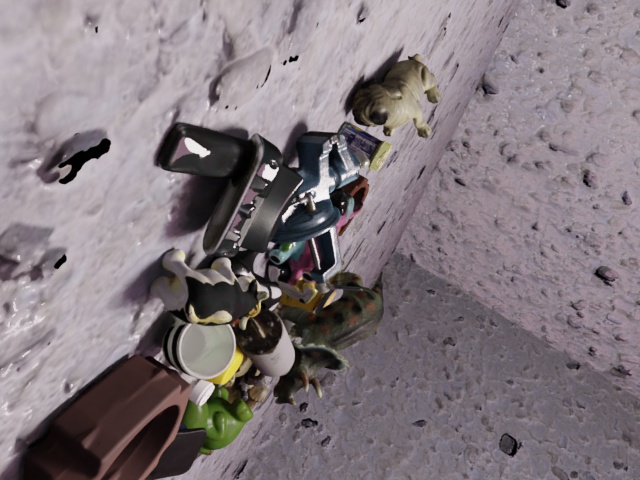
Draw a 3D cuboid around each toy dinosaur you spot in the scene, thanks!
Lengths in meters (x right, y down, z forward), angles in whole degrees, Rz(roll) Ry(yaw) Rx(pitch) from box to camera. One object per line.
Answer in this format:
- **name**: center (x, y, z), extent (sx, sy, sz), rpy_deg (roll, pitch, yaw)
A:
- **toy dinosaur**: center (-0.187, 0.353, 1.236), extent (0.471, 0.105, 0.198), rpy_deg (-44, 172, -19)
- **toy dinosaur**: center (0.051, 0.165, 1.097), extent (0.405, 0.192, 0.131), rpy_deg (-31, 127, -31)

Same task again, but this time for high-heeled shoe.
- **high-heeled shoe**: center (-0.132, 0.096, 0.838), extent (0.145, 0.086, 0.248), rpy_deg (-45, 158, -38)

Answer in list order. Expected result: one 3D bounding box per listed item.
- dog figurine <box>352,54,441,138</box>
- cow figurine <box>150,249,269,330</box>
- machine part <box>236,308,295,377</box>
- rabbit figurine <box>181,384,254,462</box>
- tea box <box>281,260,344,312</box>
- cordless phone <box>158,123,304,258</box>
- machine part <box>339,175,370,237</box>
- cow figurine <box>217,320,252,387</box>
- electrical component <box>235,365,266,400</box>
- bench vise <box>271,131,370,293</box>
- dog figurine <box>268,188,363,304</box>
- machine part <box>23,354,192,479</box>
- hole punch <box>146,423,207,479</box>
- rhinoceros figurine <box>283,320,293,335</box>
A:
- **dog figurine**: center (0.133, -0.275, 0.969), extent (0.190, 0.121, 0.172), rpy_deg (10, 79, -60)
- **cow figurine**: center (-0.118, 0.071, 0.666), extent (0.167, 0.098, 0.068), rpy_deg (16, 108, -54)
- **machine part**: center (-0.087, 0.174, 0.892), extent (0.079, 0.079, 0.243), rpy_deg (-54, 163, -20)
- **rabbit figurine**: center (-0.238, 0.343, 1.034), extent (0.159, 0.121, 0.170), rpy_deg (-49, 149, -9)
- **tea box**: center (-0.030, 0.099, 1.226), extent (0.169, 0.098, 0.068), rpy_deg (-54, 169, -27)
- **cordless phone**: center (-0.114, -0.050, 0.579), extent (0.146, 0.089, 0.184), rpy_deg (-60, 157, 14)
- **machine part**: center (0.042, -0.073, 1.185), extent (0.179, 0.056, 0.179), rpy_deg (-53, 167, -18)
- **cow figurine**: center (-0.166, 0.205, 0.978), extent (0.127, 0.086, 0.194), rpy_deg (-60, 171, -21)
- **electrical component**: center (-0.142, 0.265, 1.092), extent (0.078, 0.045, 0.102), rpy_deg (-69, -156, 18)
- **bench vise**: center (-0.003, -0.036, 0.816), extent (0.223, 0.129, 0.240), rpy_deg (-38, 124, -42)
- **dog figurine**: center (-0.002, -0.003, 1.061), extent (0.219, 0.109, 0.191), rpy_deg (-55, 168, -28)
- **machine part**: center (-0.265, 0.258, 0.678), extent (0.201, 0.087, 0.200), rpy_deg (-45, 163, -53)
- **hole punch**: center (-0.270, 0.332, 0.901), extent (0.115, 0.092, 0.142), rpy_deg (8, 120, -45)
- **rhinoceros figurine**: center (-0.036, 0.149, 1.300), extent (0.190, 0.112, 0.073), rpy_deg (-42, 159, -31)
